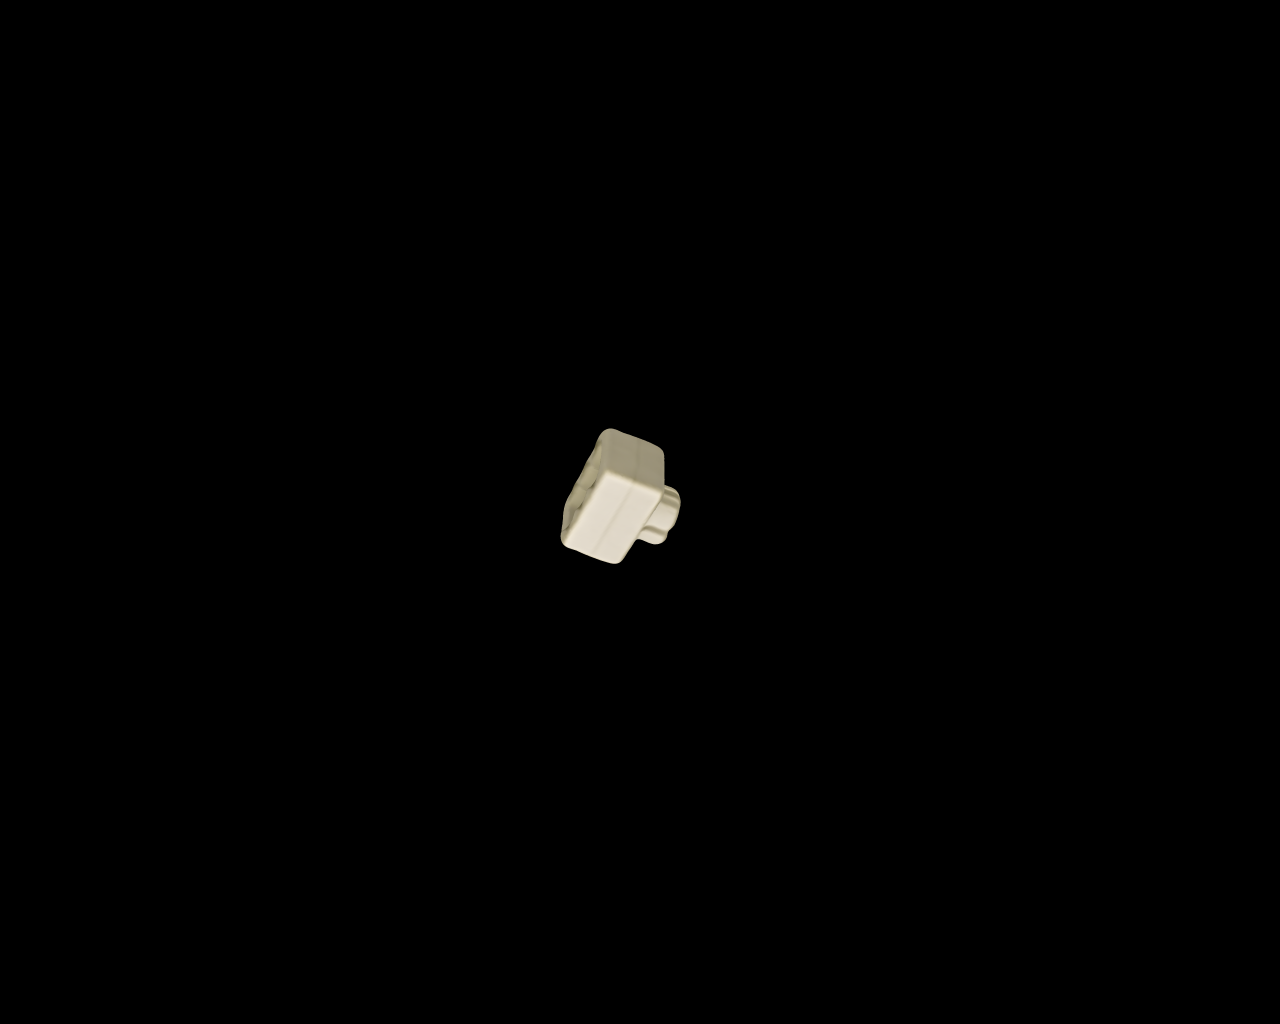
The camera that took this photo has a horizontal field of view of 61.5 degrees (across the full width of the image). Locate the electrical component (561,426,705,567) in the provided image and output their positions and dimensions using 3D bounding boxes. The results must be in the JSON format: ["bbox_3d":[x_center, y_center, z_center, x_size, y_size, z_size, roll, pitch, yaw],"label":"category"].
[{"bbox_3d":[0.001,-0.003,0.650,0.077,0.065,0.047,21,36,-16],"label":"electrical component"}]
